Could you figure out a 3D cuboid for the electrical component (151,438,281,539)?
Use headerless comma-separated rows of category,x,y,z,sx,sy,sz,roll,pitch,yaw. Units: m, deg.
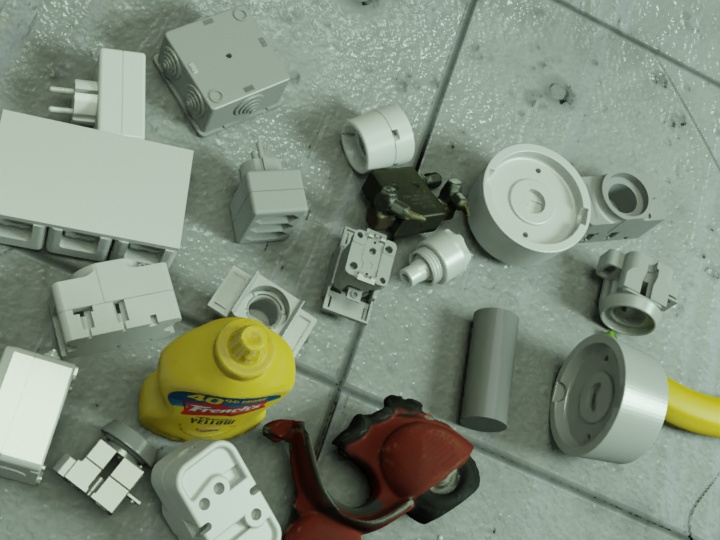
electrical component,-0.109,0.174,0.795,0.054,0.059,0.095,-35,103,-32

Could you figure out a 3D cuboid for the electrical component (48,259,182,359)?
electrical component,-0.193,0.027,0.837,0.089,0.050,0.055,-12,74,-23

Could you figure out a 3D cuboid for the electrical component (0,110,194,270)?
electrical component,-0.217,-0.059,0.857,0.150,0.061,0.089,11,66,-16

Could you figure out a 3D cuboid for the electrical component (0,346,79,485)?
electrical component,-0.247,0.099,0.782,0.061,0.061,0.096,19,64,-12

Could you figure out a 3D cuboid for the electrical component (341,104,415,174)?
electrical component,0.015,-0.117,0.972,0.047,0.055,0.055,-21,77,-22

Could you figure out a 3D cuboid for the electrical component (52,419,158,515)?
electrical component,-0.183,0.145,0.797,0.066,0.048,0.055,38,69,-2

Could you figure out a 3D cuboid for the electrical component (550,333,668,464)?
electrical component,0.219,0.114,0.925,0.060,0.108,0.108,19,64,-19

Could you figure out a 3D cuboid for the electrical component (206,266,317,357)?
electrical component,-0.081,0.039,0.866,0.081,0.064,0.042,34,62,-4

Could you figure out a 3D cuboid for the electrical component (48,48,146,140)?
electrical component,-0.221,-0.138,0.897,0.076,0.047,0.083,4,68,-19

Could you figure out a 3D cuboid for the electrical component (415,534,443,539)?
electrical component,0.050,0.240,0.830,0.077,0.044,0.079,-3,110,-21

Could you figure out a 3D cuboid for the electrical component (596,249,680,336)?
electrical component,0.255,0.024,1.001,0.078,0.058,0.057,27,59,-9

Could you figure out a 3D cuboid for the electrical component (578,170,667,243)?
electrical component,0.242,-0.061,1.031,0.089,0.055,0.050,-5,71,-22

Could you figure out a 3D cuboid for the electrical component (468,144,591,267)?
electrical component,0.150,-0.055,0.992,0.108,0.060,0.108,7,67,-17

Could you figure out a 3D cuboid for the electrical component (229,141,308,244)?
electrical component,-0.082,-0.071,0.910,0.047,0.065,0.076,-5,71,-22

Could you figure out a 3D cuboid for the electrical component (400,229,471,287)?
electrical component,0.064,-0.006,0.950,0.062,0.043,0.043,-30,81,-27

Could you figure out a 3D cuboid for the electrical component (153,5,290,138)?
electrical component,-0.121,-0.177,0.949,0.100,0.048,0.099,-28,80,-27

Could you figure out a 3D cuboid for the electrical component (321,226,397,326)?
electrical component,0.000,0.000,0.913,0.042,0.064,0.081,20,64,-11
